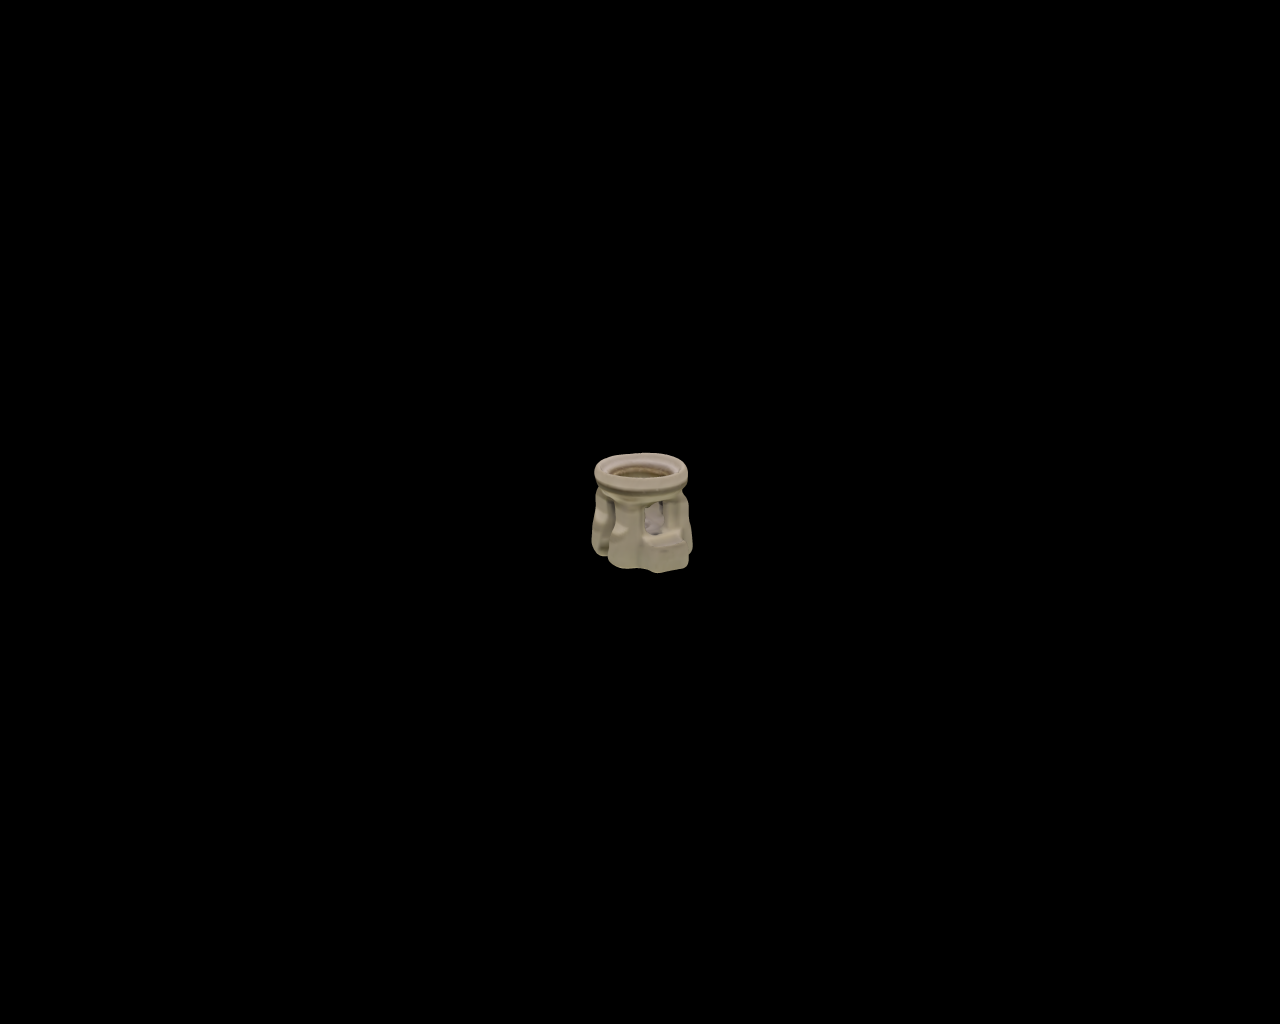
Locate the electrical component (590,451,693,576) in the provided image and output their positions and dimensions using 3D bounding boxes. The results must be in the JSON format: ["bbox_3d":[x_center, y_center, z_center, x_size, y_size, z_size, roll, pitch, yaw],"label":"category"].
[{"bbox_3d":[0.001,-0.003,0.650,0.058,0.056,0.078,-10,23,-26],"label":"electrical component"}]
